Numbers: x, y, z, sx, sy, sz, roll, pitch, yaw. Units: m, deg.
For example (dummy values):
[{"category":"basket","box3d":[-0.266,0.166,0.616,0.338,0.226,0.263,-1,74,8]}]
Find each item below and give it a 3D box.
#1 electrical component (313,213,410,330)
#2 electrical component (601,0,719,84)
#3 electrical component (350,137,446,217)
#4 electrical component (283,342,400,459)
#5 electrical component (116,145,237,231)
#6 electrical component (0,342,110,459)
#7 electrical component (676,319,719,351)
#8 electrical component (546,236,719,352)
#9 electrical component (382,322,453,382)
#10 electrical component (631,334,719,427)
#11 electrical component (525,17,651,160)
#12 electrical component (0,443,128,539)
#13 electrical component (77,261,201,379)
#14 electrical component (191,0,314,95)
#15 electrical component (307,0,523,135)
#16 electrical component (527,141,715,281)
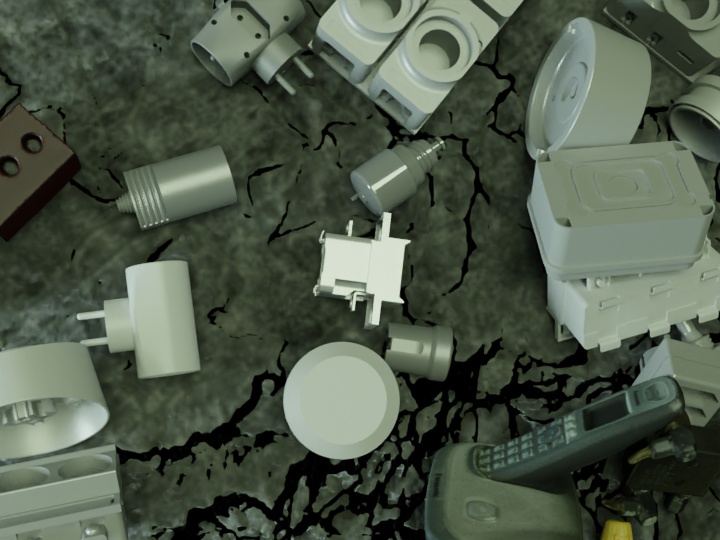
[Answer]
[{"category":"electrical component","box3d":[0.000,0.000,0.779,0.064,0.042,0.081,7,81,-5]},{"category":"electrical component","box3d":[0.302,-0.194,0.846,0.186,0.060,0.105,38,78,-3]},{"category":"electrical component","box3d":[0.029,-0.073,0.793,0.078,0.040,0.040,-35,89,-12]},{"category":"electrical component","box3d":[-0.015,0.092,0.758,0.080,0.051,0.080,1,82,-9]},{"category":"electrical component","box3d":[-0.132,-0.057,0.762,0.081,0.043,0.043,-18,86,-11]},{"category":"electrical component","box3d":[-0.218,0.085,0.704,0.099,0.099,0.064,-13,79,-11]},{"category":"electrical component","box3d":[0.259,0.064,0.818,0.035,0.035,0.061,-25,84,-12]},{"category":"electrical component","box3d":[0.207,0.013,0.794,0.121,0.063,0.078,-15,126,-11]},{"category":"electrical component","box3d":[0.041,0.058,0.779,0.046,0.040,0.040,9,81,-3]},{"category":"electrical component","box3d":[0.228,0.081,0.795,0.047,0.083,0.075,14,42,-8]},{"category":"electrical component","box3d":[0.173,-0.125,0.794,0.060,0.108,0.108,14,80,-14]},{"category":"electrical component","box3d":[-0.217,0.163,0.707,0.121,0.078,0.063,-10,106,-11]},{"category":"electrical component","box3d":[-0.155,0.037,0.745,0.079,0.044,0.077,-7,84,-10]},{"category":"electrical component","box3d":[-0.069,-0.163,0.788,0.079,0.043,0.077,45,78,-2]},{"category":"electrical component","box3d":[0.062,-0.211,0.808,0.105,0.060,0.186,39,78,-3]},{"category":"electrical component","box3d":[0.180,-0.041,0.754,0.113,0.057,0.078,-5,49,-3]}]
